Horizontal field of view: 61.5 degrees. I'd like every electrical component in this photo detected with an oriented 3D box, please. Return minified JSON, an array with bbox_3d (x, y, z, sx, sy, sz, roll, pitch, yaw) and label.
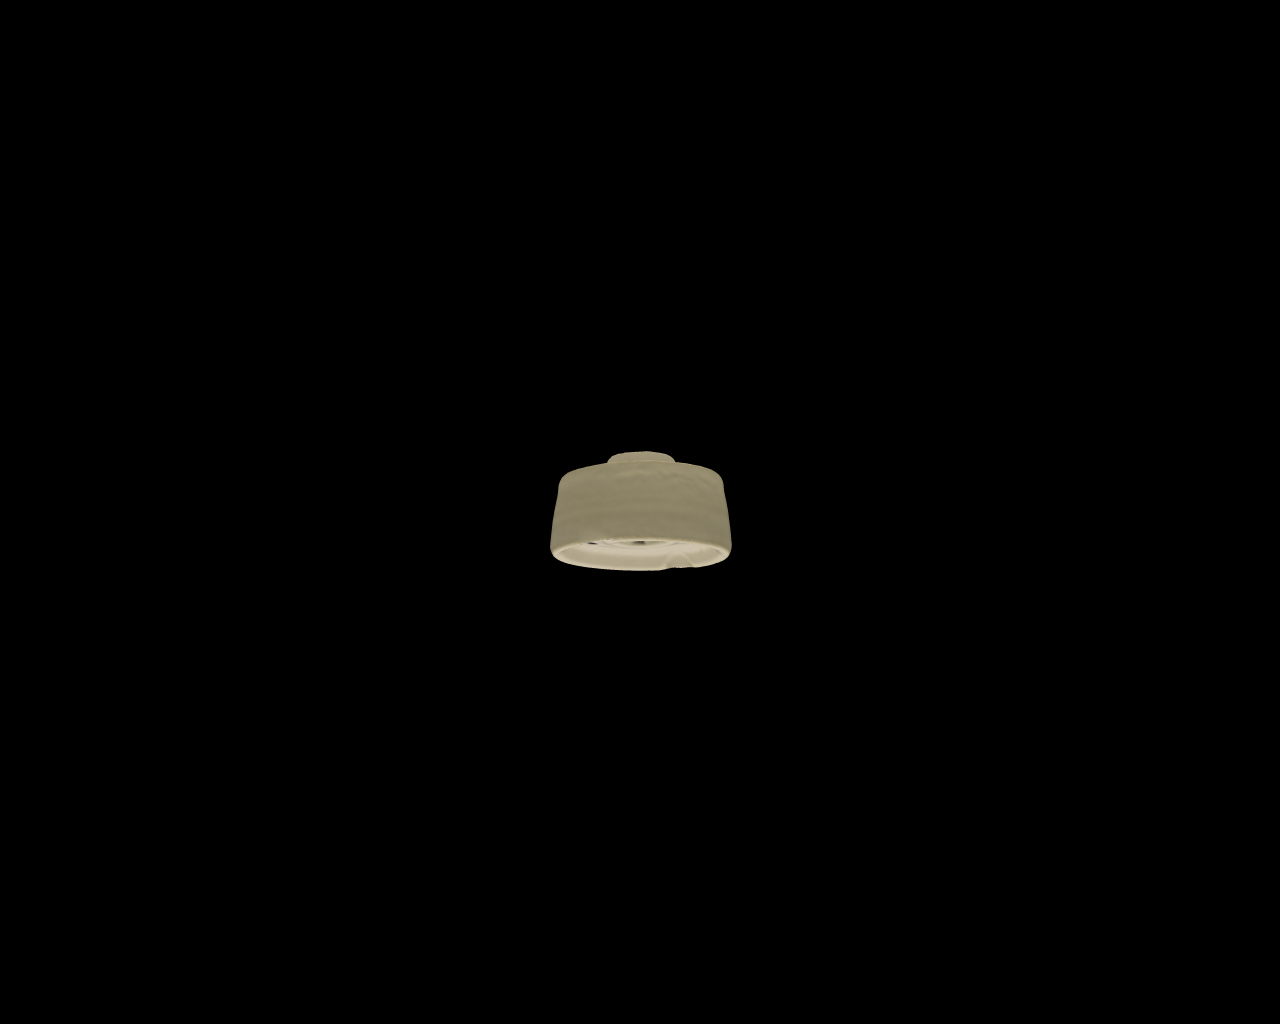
[{"bbox_3d":[0.001,-0.003,0.650,0.108,0.060,0.108,0,-12,0],"label":"electrical component"}]
